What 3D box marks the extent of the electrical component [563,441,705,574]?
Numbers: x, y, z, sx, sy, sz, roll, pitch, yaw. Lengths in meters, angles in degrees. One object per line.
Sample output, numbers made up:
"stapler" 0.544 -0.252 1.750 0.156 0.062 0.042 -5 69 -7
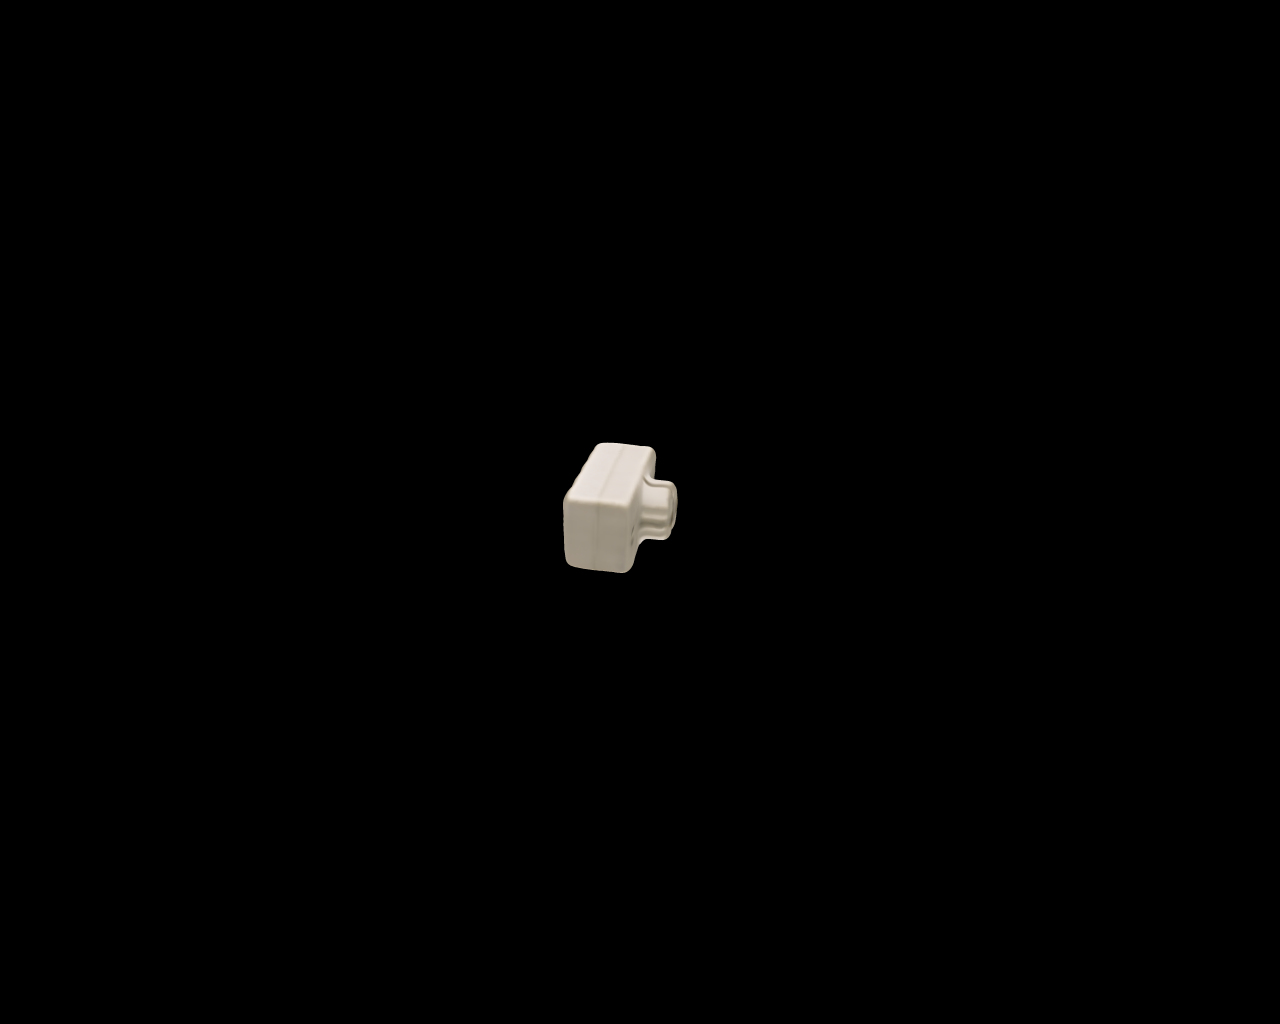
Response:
"electrical component" 0.001 -0.003 0.650 0.076 0.047 0.083 5 29 10
